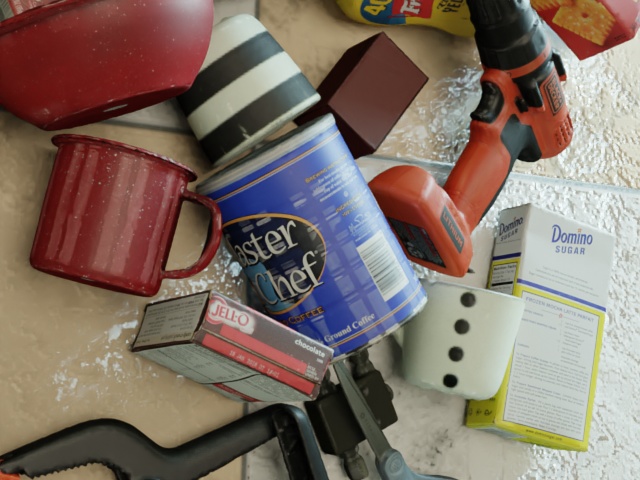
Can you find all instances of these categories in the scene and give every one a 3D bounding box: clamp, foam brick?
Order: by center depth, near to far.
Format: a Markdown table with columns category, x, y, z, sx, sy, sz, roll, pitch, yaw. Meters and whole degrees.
| category | x | y | z | sx | sy | sz | roll | pitch | yaw |
| --- | --- | --- | --- | --- | --- | --- | --- | --- | --- |
| clamp | -0.110 | 0.177 | 0.674 | 0.209 | 0.036 | 0.164 | 11 | 79 | -30 |
| clamp | -0.008 | 0.205 | 0.702 | 0.120 | 0.039 | 0.171 | -50 | 119 | -27 |
| foam brick | 0.030 | -0.102 | 0.771 | 0.051 | 0.053 | 0.078 | 44 | 67 | -17 |

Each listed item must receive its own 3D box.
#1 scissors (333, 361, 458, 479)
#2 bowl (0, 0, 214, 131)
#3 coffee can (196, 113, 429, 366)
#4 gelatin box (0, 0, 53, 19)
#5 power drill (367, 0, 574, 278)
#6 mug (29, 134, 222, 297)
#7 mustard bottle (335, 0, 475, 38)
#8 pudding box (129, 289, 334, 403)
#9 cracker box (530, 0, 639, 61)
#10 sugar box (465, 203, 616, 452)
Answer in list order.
| category | x | y | z | sx | sy | sz | roll | pitch | yaw |
| --- | --- | --- | --- | --- | --- | --- | --- | --- | --- |
| scissors | 0.066 | 0.158 | 0.763 | 0.096 | 0.016 | 0.202 | -23 | 106 | -35 |
| bowl | -0.127 | -0.103 | 0.627 | 0.161 | 0.162 | 0.055 | -19 | 94 | -28 |
| coffee can | -0.005 | 0.001 | 0.712 | 0.102 | 0.103 | 0.140 | -33 | 99 | -27 |
| gelatin box | -0.164 | -0.180 | 0.629 | 0.073 | 0.030 | 0.089 | -25 | 100 | -22 |
| power drill | 0.113 | -0.081 | 0.777 | 0.187 | 0.057 | 0.184 | -52 | 135 | -18 |
| mug | -0.118 | -0.010 | 0.657 | 0.117 | 0.093 | 0.081 | 13 | 82 | 3 |
| mustard bottle | 0.065 | -0.198 | 0.778 | 0.191 | 0.096 | 0.058 | 0 | 55 | -27 |
| pudding box | -0.058 | 0.069 | 0.670 | 0.090 | 0.114 | 0.039 | 30 | 67 | -23 |
| cracker box | 0.200 | -0.281 | 0.867 | 0.213 | 0.072 | 0.164 | 43 | 63 | -17 |
| sugar box | 0.174 | 0.069 | 0.833 | 0.093 | 0.048 | 0.176 | 19 | 72 | -25 |
